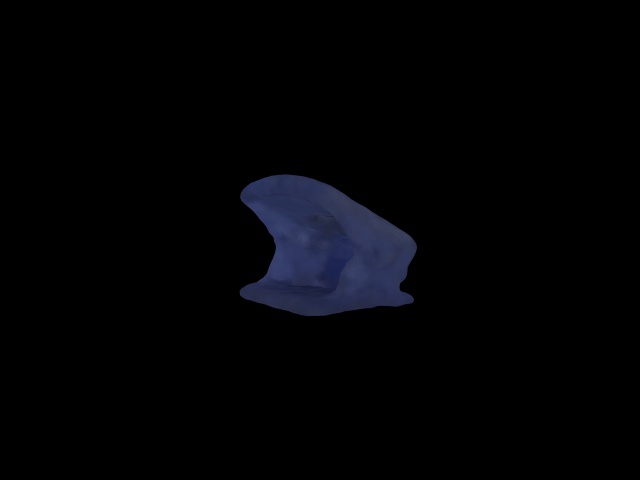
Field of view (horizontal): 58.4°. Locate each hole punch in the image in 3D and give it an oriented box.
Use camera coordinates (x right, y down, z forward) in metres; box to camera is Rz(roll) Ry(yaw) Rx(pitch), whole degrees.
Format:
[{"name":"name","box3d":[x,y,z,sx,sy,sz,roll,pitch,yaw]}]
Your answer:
[{"name":"hole punch","box3d":[0.004,0.001,0.400,0.101,0.091,0.108,-3,5,-37]}]
